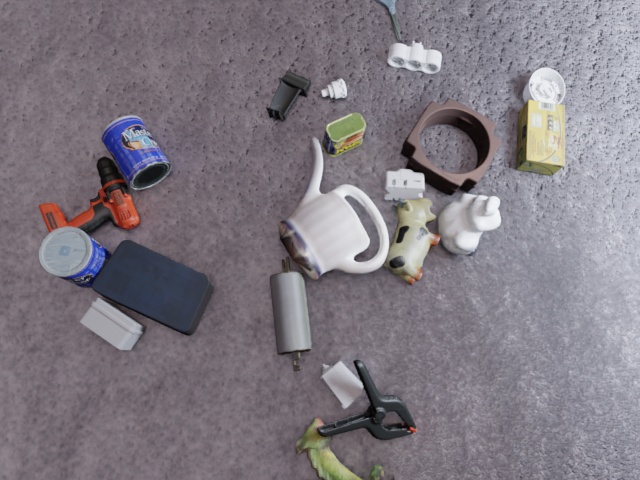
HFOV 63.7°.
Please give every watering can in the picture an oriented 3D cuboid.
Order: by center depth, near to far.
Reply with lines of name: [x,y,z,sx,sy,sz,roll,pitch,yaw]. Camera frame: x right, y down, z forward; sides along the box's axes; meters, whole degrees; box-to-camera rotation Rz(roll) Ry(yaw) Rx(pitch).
watering can: [0.004,-0.059,1.172,0.225,0.102,0.351,-31,74,-11]

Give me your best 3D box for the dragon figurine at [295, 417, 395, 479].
dragon figurine: [0.034,0.562,1.000,0.242,0.120,0.416,-9,71,12]

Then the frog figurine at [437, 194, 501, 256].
frog figurine: [0.333,-0.041,1.157,0.123,0.157,0.139,19,74,3]
